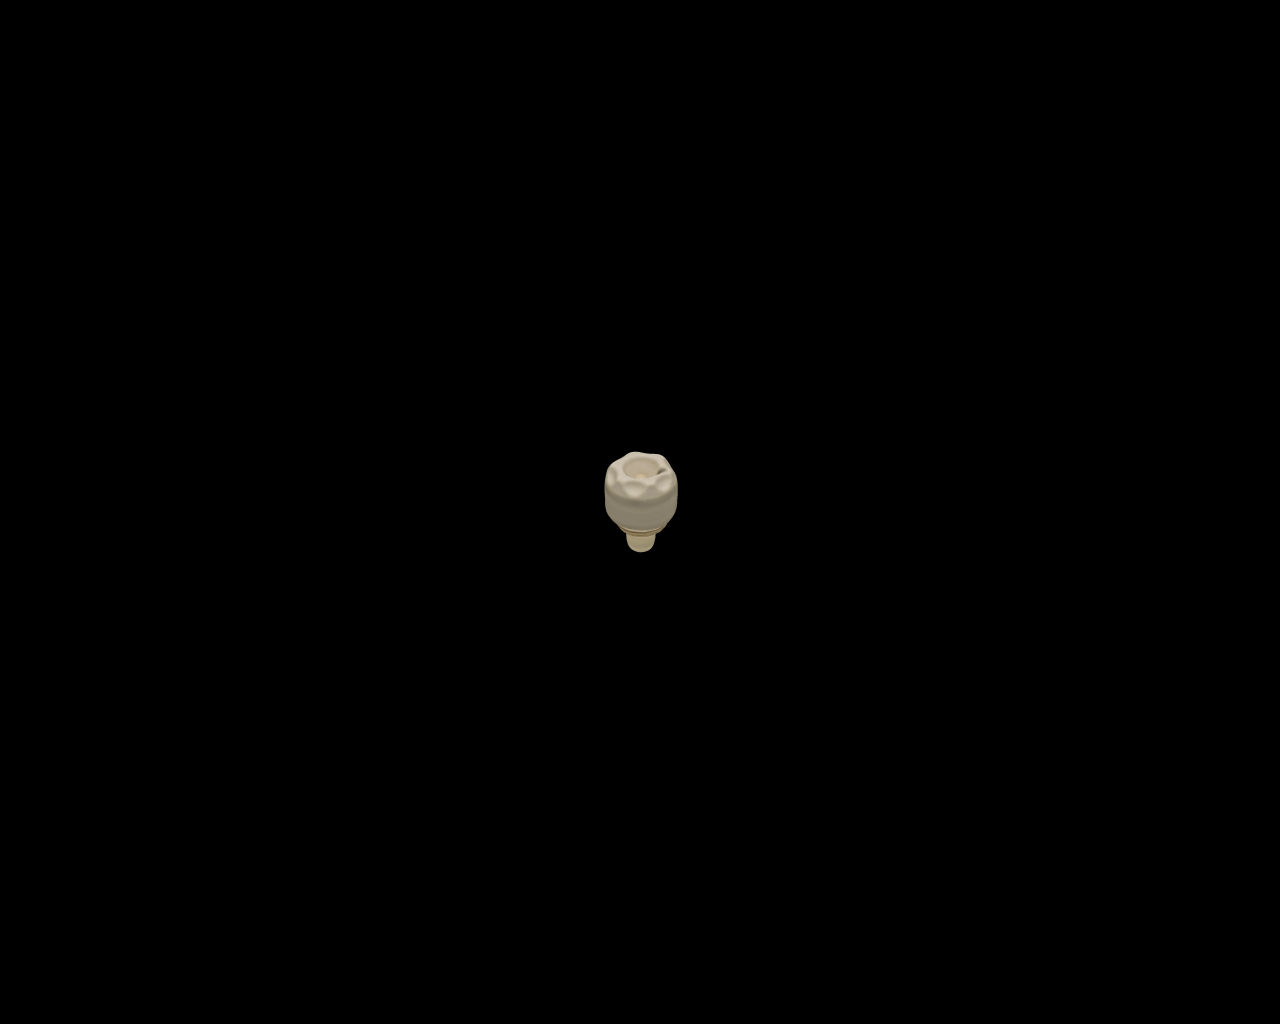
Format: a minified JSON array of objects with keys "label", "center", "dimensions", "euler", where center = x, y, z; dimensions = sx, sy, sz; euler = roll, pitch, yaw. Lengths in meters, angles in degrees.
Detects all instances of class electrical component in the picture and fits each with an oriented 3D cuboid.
[{"label":"electrical component","center":[0.001,-0.003,0.650],"dimensions":[0.043,0.062,0.043],"euler":[0,36,0]}]
